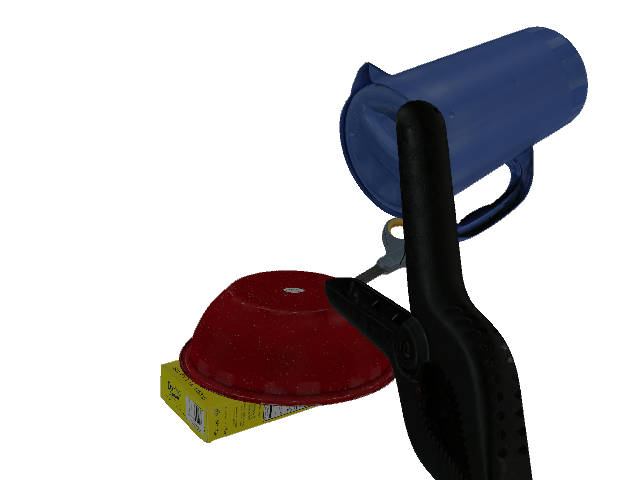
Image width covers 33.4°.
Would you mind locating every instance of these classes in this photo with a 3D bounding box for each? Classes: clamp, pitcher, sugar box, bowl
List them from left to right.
[{"bbox_3d":[-0.059,0.136,1.053,0.175,0.048,0.093,-16,32,-32],"label":"sugar box"},{"bbox_3d":[-0.021,0.061,0.769,0.162,0.055,0.162,2,16,-1],"label":"bowl"},{"bbox_3d":[0.059,0.044,0.545,0.036,0.165,0.210,-5,46,-21],"label":"clamp"},{"bbox_3d":[0.151,-0.114,1.035,0.242,0.149,0.145,-27,46,-33],"label":"pitcher"}]

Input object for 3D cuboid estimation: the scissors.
[{"bbox_3d":[0.067,0.015,1.200,0.201,0.016,0.096,-12,42,-35],"label":"scissors"}]
